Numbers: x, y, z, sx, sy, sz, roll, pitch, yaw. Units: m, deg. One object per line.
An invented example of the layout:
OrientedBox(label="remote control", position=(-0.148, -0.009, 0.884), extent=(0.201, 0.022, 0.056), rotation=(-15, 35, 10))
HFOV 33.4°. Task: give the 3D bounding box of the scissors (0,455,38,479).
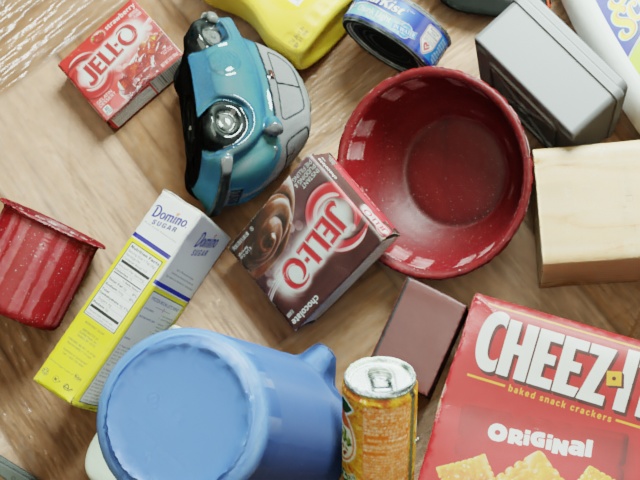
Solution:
OrientedBox(label="scissors", position=(-0.189, 0.206, 0.857), extent=(0.096, 0.016, 0.202), rotation=(-44, 75, -3))

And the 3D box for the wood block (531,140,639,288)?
OrientedBox(label="wood block", position=(0.264, -0.023, 0.791), extent=(0.206, 0.090, 0.090), rotation=(-4, 77, 9))

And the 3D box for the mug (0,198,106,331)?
OrientedBox(label="mug", position=(-0.242, 0.018, 0.875), extent=(0.117, 0.093, 0.081), rotation=(24, 87, 44))

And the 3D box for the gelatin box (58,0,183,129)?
OrientedBox(label="gelatin box", position=(-0.170, -0.152, 0.922), extent=(0.089, 0.030, 0.073), rotation=(-41, 75, -1))

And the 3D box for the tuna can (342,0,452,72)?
OrientedBox(label="tuna can", position=(0.061, -0.167, 0.858), extent=(0.086, 0.086, 0.034), rotation=(32, 87, 14))

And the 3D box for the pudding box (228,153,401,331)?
OrientedBox(label="pudding box", position=(-0.006, 0.001, 0.836), extent=(0.090, 0.039, 0.114), rotation=(50, 119, 16))

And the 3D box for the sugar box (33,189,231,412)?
OrientedBox(label="sugar box", position=(-0.145, 0.051, 0.843), extent=(0.048, 0.093, 0.176), rotation=(30, 84, 14))

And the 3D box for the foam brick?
OrientedBox(label="foam brick", position=(0.076, 0.077, 0.821), extent=(0.051, 0.053, 0.078), rotation=(23, 84, 13))

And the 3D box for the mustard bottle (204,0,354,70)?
OrientedBox(label="mustard bottle", position=(-0.058, -0.232, 0.905), extent=(0.192, 0.058, 0.096), rotation=(38, 78, 15))

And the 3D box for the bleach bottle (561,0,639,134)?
OrientedBox(label="bleach bottle", position=(0.235, -0.192, 0.847), extent=(0.102, 0.068, 0.251), rotation=(-31, 73, 2))

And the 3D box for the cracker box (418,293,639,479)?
OrientedBox(label="cracker box", position=(0.161, 0.165, 0.778), extent=(0.164, 0.072, 0.213), rotation=(16, 81, 12))

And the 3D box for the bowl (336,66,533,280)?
OrientedBox(label="bowl", position=(0.095, -0.052, 0.826), extent=(0.162, 0.055, 0.162), rotation=(3, 96, 30))

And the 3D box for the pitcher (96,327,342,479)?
OrientedBox(label="pitcher", position=(-0.067, 0.138, 0.733), extent=(0.145, 0.242, 0.149), rotation=(-7, 76, 9))

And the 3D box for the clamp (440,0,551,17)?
OrientedBox(label="clamp", position=(0.109, -0.260, 0.867), extent=(0.210, 0.036, 0.165), rotation=(36, 120, 8))
